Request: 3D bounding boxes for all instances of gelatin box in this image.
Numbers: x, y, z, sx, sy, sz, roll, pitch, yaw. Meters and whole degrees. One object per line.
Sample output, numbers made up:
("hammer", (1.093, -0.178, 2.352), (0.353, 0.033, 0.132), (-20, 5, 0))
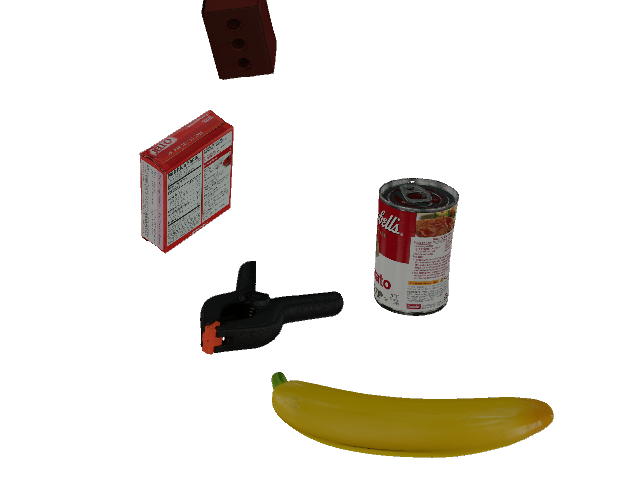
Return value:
("gelatin box", (-0.101, -0.045, 0.807), (0.030, 0.089, 0.073), (34, 51, 23))

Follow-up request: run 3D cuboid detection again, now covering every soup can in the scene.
("soup can", (0.082, 0.005, 0.924), (0.068, 0.102, 0.068), (1, 26, -1))

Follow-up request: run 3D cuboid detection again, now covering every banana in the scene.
("banana", (0.047, 0.112, 0.693), (0.198, 0.037, 0.069), (6, 31, 20))

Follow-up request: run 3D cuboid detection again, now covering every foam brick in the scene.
("foam brick", (-0.072, -0.192, 0.964), (0.053, 0.051, 0.078), (-6, -42, 7))

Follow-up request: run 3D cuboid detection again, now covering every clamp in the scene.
("clamp", (-0.070, 0.064, 1.054), (0.120, 0.039, 0.171), (18, 22, 34))
